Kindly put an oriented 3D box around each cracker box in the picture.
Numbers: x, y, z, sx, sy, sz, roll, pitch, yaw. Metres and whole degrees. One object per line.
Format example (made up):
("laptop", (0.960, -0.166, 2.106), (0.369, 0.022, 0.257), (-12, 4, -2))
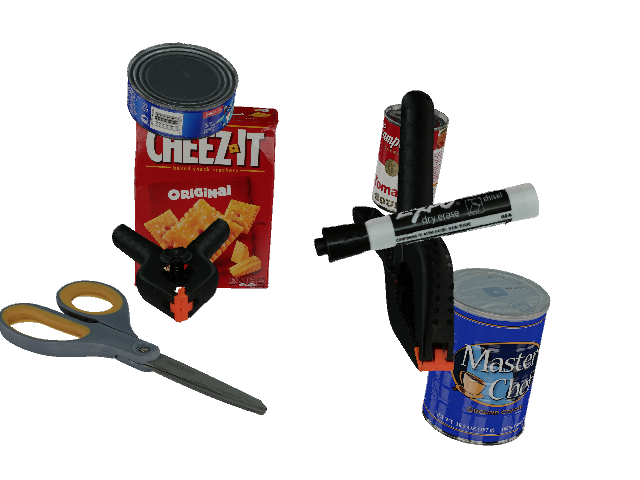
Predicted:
("cracker box", (-0.137, -0.050, 1.270), (0.164, 0.214, 0.072), (2, 21, -5))

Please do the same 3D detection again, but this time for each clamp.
("clamp", (0.071, 0.000, 0.824), (0.036, 0.210, 0.165), (1, -41, -15))
("clamp", (-0.133, 0.022, 1.053), (0.120, 0.039, 0.172), (-14, 33, -14))

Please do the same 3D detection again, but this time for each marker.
("marker", (0.056, -0.009, 0.571), (0.121, 0.020, 0.020), (-13, 1, -3))

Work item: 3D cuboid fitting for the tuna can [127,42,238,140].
("tuna can", (-0.109, -0.117, 0.837), (0.086, 0.034, 0.086), (6, 44, -6))

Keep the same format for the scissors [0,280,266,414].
("scissors", (-0.117, 0.066, 0.716), (0.202, 0.016, 0.096), (12, 28, 13))

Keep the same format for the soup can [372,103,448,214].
("soup can", (0.094, -0.086, 1.133), (0.068, 0.102, 0.068), (6, 28, -3))

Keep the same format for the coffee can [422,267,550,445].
("coffee can", (0.158, 0.111, 1.032), (0.103, 0.140, 0.103), (5, 23, -2))
